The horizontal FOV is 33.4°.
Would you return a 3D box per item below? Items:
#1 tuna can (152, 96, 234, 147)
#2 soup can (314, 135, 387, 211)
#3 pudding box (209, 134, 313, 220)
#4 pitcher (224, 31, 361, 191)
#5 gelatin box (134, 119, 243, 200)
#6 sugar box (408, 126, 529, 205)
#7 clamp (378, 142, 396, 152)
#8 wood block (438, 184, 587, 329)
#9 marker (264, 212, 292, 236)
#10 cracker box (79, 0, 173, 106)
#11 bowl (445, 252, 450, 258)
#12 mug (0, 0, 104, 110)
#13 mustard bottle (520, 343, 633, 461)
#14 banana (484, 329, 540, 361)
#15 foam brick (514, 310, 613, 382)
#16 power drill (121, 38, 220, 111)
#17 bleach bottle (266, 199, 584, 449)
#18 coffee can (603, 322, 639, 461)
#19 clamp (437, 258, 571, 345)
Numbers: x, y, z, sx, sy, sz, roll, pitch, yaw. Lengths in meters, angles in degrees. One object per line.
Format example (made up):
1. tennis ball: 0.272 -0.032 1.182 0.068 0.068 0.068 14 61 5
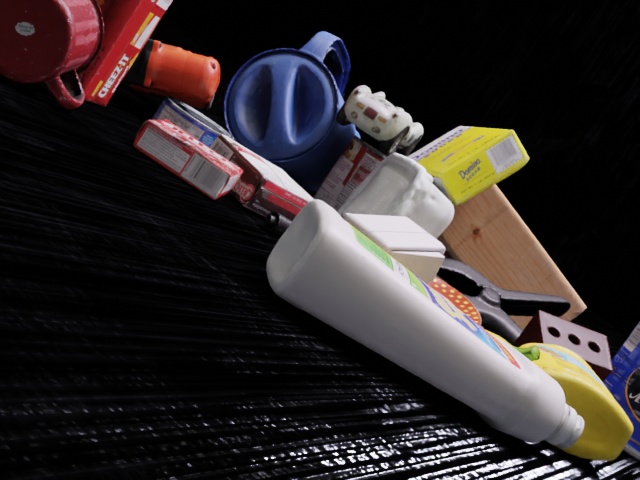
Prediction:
1. tuna can: -0.133 -0.114 1.113 0.086 0.034 0.086 33 8 -5
2. soup can: 0.040 -0.058 1.216 0.068 0.102 0.068 33 8 -5
3. pudding box: -0.055 -0.051 1.034 0.089 0.039 0.114 29 11 -39
4. pitcher: -0.014 -0.143 1.304 0.242 0.149 0.145 35 38 -75
5. gelatin box: -0.116 -0.074 0.947 0.089 0.030 0.073 34 8 0
6. sugar box: 0.153 -0.086 1.174 0.048 0.093 0.176 61 -6 -14
7. clamp: 0.058 -0.040 1.285 0.039 0.120 0.171 33 28 -30
8. wood block: 0.208 0.018 1.252 0.206 0.091 0.090 52 4 -12
9. marker: -0.006 0.001 0.977 0.120 0.020 0.020 26 11 -43
10. cracker box: -0.252 -0.253 1.000 0.214 0.164 0.072 35 6 8
11. bowl: 0.114 -0.006 1.369 0.162 0.055 0.162 33 8 -5
12. mug: -0.227 -0.162 0.877 0.081 0.093 0.117 -84 154 -75
13. mustard bottle: 0.207 0.129 0.917 0.096 0.058 0.191 28 8 4
14. banana: 0.071 0.053 0.829 0.197 0.070 0.037 27 46 -6
15. foam brick: 0.236 0.113 1.043 0.078 0.051 0.053 20 37 -9
16. power drill: -0.192 -0.189 1.174 0.184 0.057 0.187 16 5 2
17. bleach bottle: 0.082 0.071 0.761 0.250 0.068 0.102 34 7 -14
18. coffee can: 0.338 0.142 1.061 0.103 0.140 0.103 33 8 -5
19. clamp: 0.181 0.068 1.143 0.210 0.036 0.164 30 30 4
